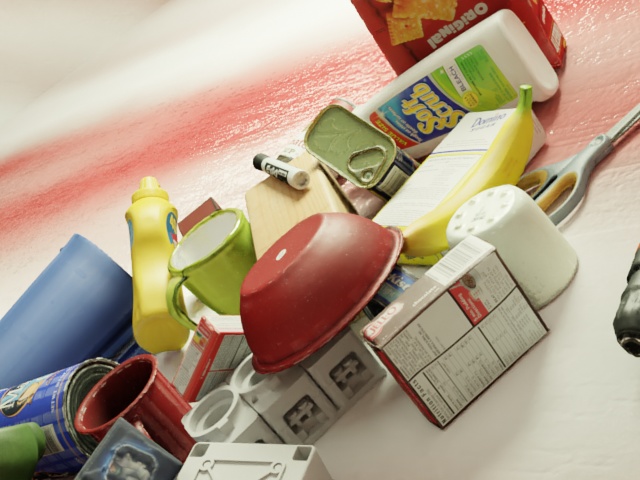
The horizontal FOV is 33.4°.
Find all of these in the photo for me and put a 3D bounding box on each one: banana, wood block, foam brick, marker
[{"bbox_3d":[0.130,-0.045,0.911,0.037,0.069,0.197,12,55,47],"label":"banana"},{"bbox_3d":[-0.007,0.001,1.031,0.091,0.090,0.206,-33,24,8],"label":"wood block"},{"bbox_3d":[-0.114,0.000,1.195,0.051,0.078,0.053,-40,23,0],"label":"foam brick"},{"bbox_3d":[-0.041,-0.070,1.067,0.020,0.020,0.121,-42,25,-9],"label":"marker"}]

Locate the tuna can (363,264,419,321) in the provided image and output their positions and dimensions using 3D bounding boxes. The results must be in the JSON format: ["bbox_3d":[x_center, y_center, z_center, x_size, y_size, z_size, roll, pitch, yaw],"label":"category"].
[{"bbox_3d":[0.070,0.059,0.825,0.033,0.086,0.086,-45,25,-13],"label":"tuna can"}]

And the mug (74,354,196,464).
[{"bbox_3d":[-0.155,0.167,0.949,0.093,0.081,0.117,-41,24,-7],"label":"mug"}]

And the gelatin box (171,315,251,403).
[{"bbox_3d":[-0.077,0.102,0.925,0.030,0.089,0.073,41,114,36],"label":"gelatin box"}]

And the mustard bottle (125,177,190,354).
[{"bbox_3d":[-0.175,0.017,1.135,0.058,0.096,0.191,-8,62,-4],"label":"mustard bottle"}]

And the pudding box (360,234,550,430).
[{"bbox_3d":[0.098,0.066,0.768,0.113,0.090,0.039,-40,26,-6],"label":"pudding box"}]

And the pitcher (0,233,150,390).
[{"bbox_3d":[-0.297,0.125,1.186,0.242,0.145,0.149,-49,14,-15],"label":"pitcher"}]

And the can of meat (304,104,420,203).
[{"bbox_3d":[0.046,-0.081,1.063,0.102,0.083,0.057,37,94,32],"label":"can of meat"}]

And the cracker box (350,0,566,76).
[{"bbox_3d":[0.134,-0.245,1.114,0.164,0.213,0.072,-24,23,29],"label":"cracker box"}]

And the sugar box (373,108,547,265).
[{"bbox_3d":[0.126,-0.051,0.994,0.176,0.048,0.093,-45,24,-23],"label":"sugar box"}]

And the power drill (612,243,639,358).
[{"bbox_3d":[0.286,-0.002,0.667,0.188,0.057,0.184,-9,37,47],"label":"power drill"}]

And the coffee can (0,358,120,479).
[{"bbox_3d":[-0.254,0.180,1.037,0.141,0.102,0.102,-21,29,33],"label":"coffee can"}]

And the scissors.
[{"bbox_3d":[0.226,-0.076,0.933,0.201,0.016,0.096,-48,26,-22],"label":"scissors"}]

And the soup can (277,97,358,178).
[{"bbox_3d":[0.007,-0.106,1.228,0.102,0.068,0.069,-47,25,-18],"label":"soup can"}]

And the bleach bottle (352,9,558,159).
[{"bbox_3d":[0.115,-0.131,1.109,0.251,0.102,0.068,-32,5,33],"label":"bleach bottle"}]

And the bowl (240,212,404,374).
[{"bbox_3d":[-0.012,0.029,0.844,0.162,0.055,0.162,-41,14,12],"label":"bowl"}]
